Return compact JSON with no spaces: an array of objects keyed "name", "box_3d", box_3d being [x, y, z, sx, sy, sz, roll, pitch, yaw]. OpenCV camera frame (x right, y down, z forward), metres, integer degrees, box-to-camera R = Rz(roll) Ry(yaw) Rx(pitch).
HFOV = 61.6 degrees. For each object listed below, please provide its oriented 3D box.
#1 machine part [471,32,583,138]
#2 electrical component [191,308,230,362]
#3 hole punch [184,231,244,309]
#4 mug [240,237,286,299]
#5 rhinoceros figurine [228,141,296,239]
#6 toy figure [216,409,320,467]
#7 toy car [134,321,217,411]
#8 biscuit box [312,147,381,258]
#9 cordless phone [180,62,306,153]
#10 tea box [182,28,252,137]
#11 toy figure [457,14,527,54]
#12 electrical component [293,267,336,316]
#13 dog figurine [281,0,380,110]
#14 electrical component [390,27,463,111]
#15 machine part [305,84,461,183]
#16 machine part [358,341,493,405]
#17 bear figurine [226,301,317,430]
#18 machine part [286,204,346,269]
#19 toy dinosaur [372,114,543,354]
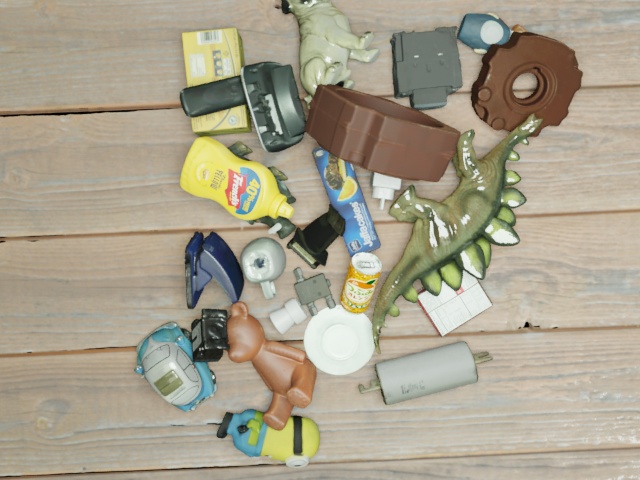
[{"name":"machine part","box_3d":[0.350,-0.261,0.912,0.179,0.056,0.179,1,115,2]},{"name":"electrical component","box_3d":[-0.194,0.170,0.924,0.048,0.119,0.075,6,62,-28]},{"name":"hole punch","box_3d":[-0.181,0.048,0.923,0.092,0.142,0.115,-2,107,1]},{"name":"mug","box_3d":[-0.101,0.051,0.931,0.081,0.107,0.109,-8,91,2]},{"name":"rhinoceros figurine","box_3d":[-0.111,-0.085,0.940,0.190,0.073,0.112,44,92,-2]},{"name":"toy figure","box_3d":[-0.089,0.347,0.963,0.180,0.082,0.089,18,95,1]},{"name":"toy car","box_3d":[-0.260,0.233,0.945,0.109,0.103,0.161,-34,91,3]},{"name":"biscuit box","box_3d":[0.047,-0.072,0.947,0.059,0.063,0.202,-21,93,3]},{"name":"cordless phone","box_3d":[-0.123,-0.204,0.872,0.184,0.089,0.146,-18,101,-13]},{"name":"tea box","box_3d":[-0.177,-0.269,0.932,0.098,0.068,0.169,-4,94,0]},{"name":"toy figure","box_3d":[0.318,-0.348,0.936,0.154,0.058,0.064,16,132,-3]},{"name":"electrical component","box_3d":[-0.011,0.088,0.975,0.063,0.021,0.094,-23,90,1]},{"name":"dog figurine","box_3d":[-0.017,-0.340,0.924,0.191,0.121,0.172,43,87,11]},{"name":"electrical component","box_3d":[0.185,-0.295,0.937,0.115,0.058,0.134,-7,93,2]},{"name":"machine part","box_3d":[0.093,-0.164,0.826,0.201,0.201,0.087,7,114,-30]},{"name":"machine part","box_3d":[0.188,0.236,0.957,0.243,0.079,0.079,-14,93,0]},{"name":"bear figurine","box_3d":[-0.103,0.210,0.932,0.196,0.132,0.120,38,121,-8]},{"name":"machine part","box_3d":[-0.002,-0.003,0.931,0.084,0.039,0.139,44,137,2]},{"name":"toy dinosaur","box_3d":[0.215,-0.018,0.912,0.198,0.105,0.471,44,99,7]}]
